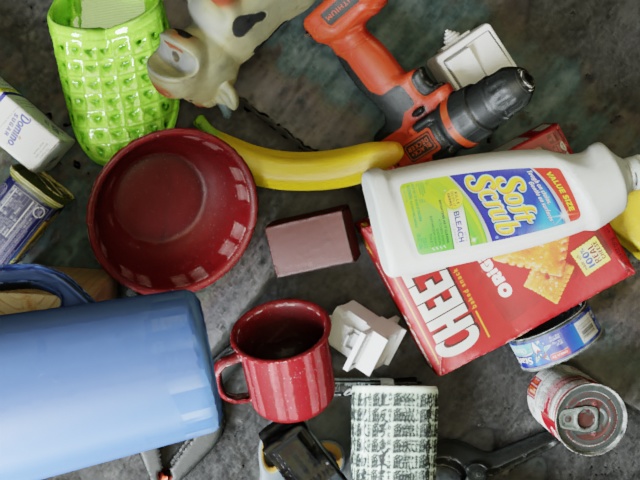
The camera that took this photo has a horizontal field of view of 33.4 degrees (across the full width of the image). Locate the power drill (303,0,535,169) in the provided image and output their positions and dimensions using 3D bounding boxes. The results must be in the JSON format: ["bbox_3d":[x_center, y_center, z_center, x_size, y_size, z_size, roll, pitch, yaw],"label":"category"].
[{"bbox_3d":[0.083,-0.159,0.968,0.185,0.057,0.187,-32,91,41],"label":"power drill"}]

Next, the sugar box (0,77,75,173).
[{"bbox_3d":[-0.307,-0.132,0.965,0.176,0.093,0.048,43,91,-6],"label":"sugar box"}]

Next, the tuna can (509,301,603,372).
[{"bbox_3d":[0.225,0.091,1.026,0.086,0.086,0.034,-29,95,-2],"label":"tuna can"}]

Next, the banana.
[{"bbox_3d":[-0.021,-0.074,1.002,0.198,0.069,0.037,7,59,6],"label":"banana"}]

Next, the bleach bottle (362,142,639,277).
[{"bbox_3d":[0.170,-0.041,0.953,0.250,0.068,0.102,-14,92,-4],"label":"bleach bottle"}]

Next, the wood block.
[{"bbox_3d":[-0.234,0.078,0.930,0.090,0.206,0.091,3,94,-5],"label":"wood block"}]

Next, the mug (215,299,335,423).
[{"bbox_3d":[-0.041,0.117,0.982,0.117,0.093,0.081,-18,124,-13],"label":"mug"}]

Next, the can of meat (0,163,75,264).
[{"bbox_3d":[-0.276,-0.020,0.973,0.057,0.102,0.084,38,93,-8],"label":"can of meat"}]

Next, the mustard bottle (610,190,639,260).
[{"bbox_3d":[0.368,-0.062,1.039,0.096,0.058,0.191,39,90,-3],"label":"mustard bottle"}]

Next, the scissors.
[{"bbox_3d":[-0.042,0.264,1.055,0.096,0.016,0.202,19,93,-5],"label":"scissors"}]

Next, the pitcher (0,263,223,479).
[{"bbox_3d":[-0.200,0.100,0.773,0.242,0.145,0.149,-11,110,-8],"label":"pitcher"}]

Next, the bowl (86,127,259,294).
[{"bbox_3d":[-0.141,-0.031,0.988,0.161,0.055,0.162,-9,112,-22],"label":"bowl"}]

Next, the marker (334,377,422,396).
[{"bbox_3d":[0.040,0.145,1.050,0.121,0.020,0.020,0,94,-5],"label":"marker"}]

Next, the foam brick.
[{"bbox_3d":[-0.007,0.001,1.010,0.078,0.053,0.051,-12,97,11],"label":"foam brick"}]

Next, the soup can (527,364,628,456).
[{"bbox_3d":[0.244,0.160,1.024,0.068,0.102,0.068,0,94,-5],"label":"soup can"}]

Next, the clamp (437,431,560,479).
[{"bbox_3d":[0.157,0.244,1.035,0.171,0.039,0.120,-2,50,-1],"label":"clamp"}]

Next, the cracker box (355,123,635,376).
[{"bbox_3d":[0.166,0.008,1.022,0.213,0.072,0.164,-28,95,-1],"label":"cracker box"}]

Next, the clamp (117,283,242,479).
[{"bbox_3d":[-0.140,0.136,1.025,0.164,0.036,0.210,19,92,-10],"label":"clamp"}]
